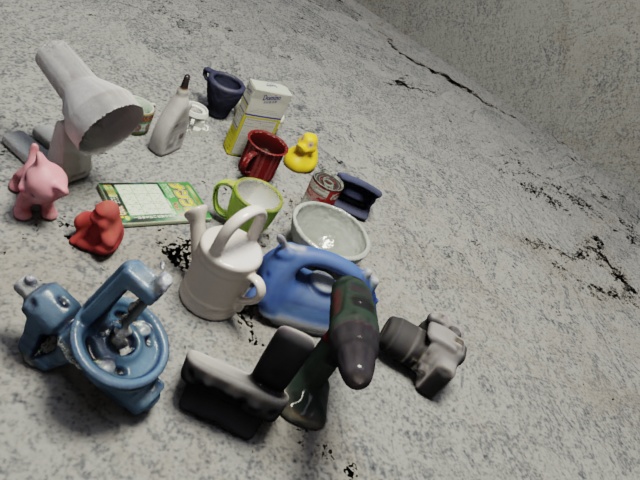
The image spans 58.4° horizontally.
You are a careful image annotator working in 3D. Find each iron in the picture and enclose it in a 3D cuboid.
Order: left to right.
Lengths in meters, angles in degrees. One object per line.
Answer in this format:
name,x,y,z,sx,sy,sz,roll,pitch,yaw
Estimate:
iron,0.010,0.074,0.960,0.259,0.141,0.118,17,36,-19

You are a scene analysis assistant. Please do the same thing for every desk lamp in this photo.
desk lamp,-0.404,-0.196,0.930,0.203,0.213,0.118,38,34,12

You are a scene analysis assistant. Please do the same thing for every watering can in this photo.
watering can,-0.144,0.019,0.867,0.173,0.194,0.101,31,34,1

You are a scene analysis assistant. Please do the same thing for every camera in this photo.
camera,0.177,0.174,0.994,0.137,0.100,0.143,30,34,0

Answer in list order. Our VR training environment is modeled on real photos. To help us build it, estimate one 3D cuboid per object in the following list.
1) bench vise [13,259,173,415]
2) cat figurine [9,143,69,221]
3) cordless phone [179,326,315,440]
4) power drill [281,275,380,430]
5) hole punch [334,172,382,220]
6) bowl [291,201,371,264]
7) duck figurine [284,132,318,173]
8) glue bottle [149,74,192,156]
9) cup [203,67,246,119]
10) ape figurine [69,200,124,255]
bench vise,-0.260,0.094,0.658,0.208,0.219,0.121,21,35,-13
cat figurine,-0.424,-0.093,0.868,0.067,0.117,0.127,-1,45,-38
cordless phone,-0.093,0.156,0.735,0.148,0.185,0.094,24,34,-9
power drill,0.019,0.163,0.790,0.076,0.208,0.229,23,34,-10
hole punch,0.081,-0.117,1.307,0.109,0.091,0.101,24,34,-10
bowl,0.010,0.004,1.111,0.168,0.074,0.167,20,35,-15
duck figurine,-0.032,-0.215,1.352,0.077,0.086,0.105,37,34,11
glue bottle,-0.283,-0.250,1.128,0.037,0.173,0.078,36,34,8
cup,-0.242,-0.344,1.353,0.117,0.095,0.092,38,34,12
ape figurine,-0.331,-0.023,0.871,0.076,0.092,0.077,-8,49,-43
